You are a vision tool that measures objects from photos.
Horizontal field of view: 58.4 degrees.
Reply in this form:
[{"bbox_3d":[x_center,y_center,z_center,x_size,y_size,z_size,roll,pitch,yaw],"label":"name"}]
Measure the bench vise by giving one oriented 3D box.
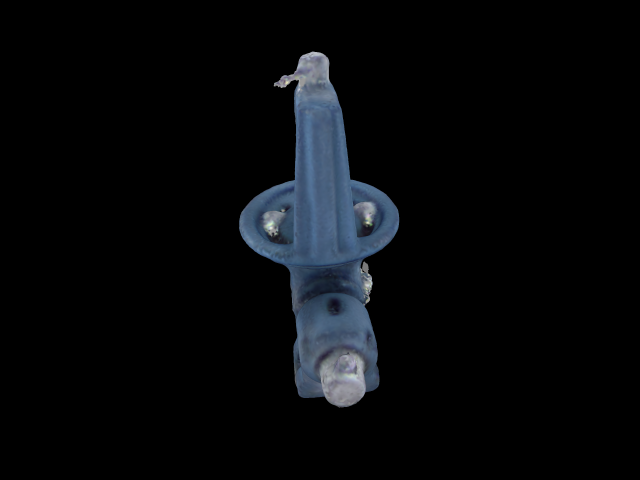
[{"bbox_3d":[0.015,-0.002,0.403,0.122,0.220,0.207,-20,53,-15],"label":"bench vise"}]
